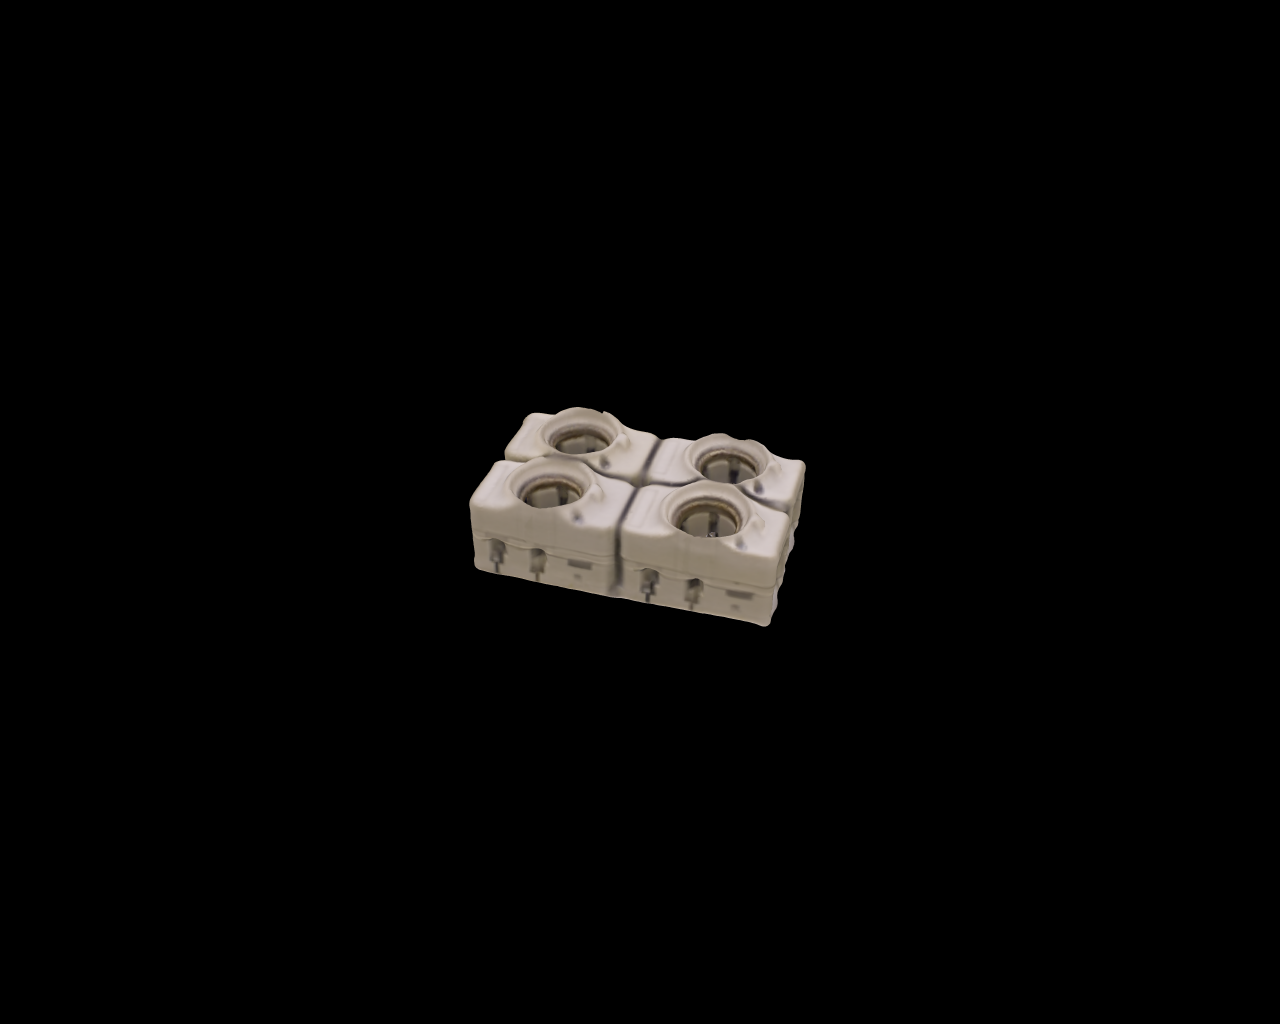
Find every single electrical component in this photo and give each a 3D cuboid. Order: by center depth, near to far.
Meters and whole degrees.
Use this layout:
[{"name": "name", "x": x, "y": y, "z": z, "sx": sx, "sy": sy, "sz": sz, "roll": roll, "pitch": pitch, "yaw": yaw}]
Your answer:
[{"name": "electrical component", "x": 0.001, "y": -0.003, "z": 0.650, "sx": 0.186, "sy": 0.060, "sz": 0.106, "roll": 11, "pitch": 40, "yaw": 13}]
